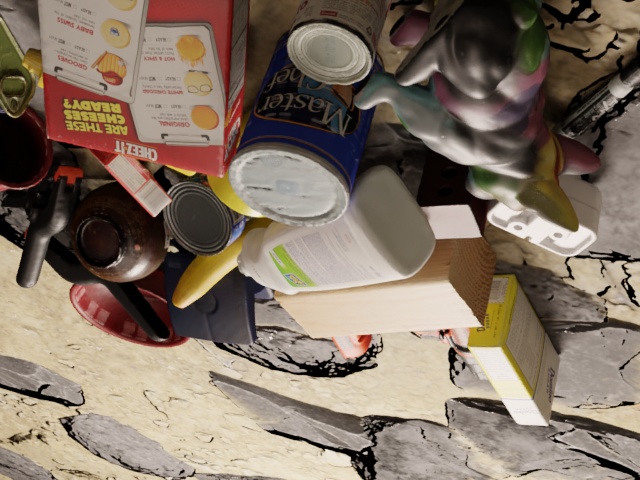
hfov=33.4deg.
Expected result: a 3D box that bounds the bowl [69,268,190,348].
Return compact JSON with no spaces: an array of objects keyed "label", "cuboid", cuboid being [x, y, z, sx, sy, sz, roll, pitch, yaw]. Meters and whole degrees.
[{"label":"bowl","cuboid":[-0.229,0.072,1.341,0.162,0.055,0.162,12,147,8]}]

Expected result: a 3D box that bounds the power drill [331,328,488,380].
[{"label":"power drill","cuboid":[0.109,0.102,1.230,0.188,0.057,0.184,-2,140,24]}]

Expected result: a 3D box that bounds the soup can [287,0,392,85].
[{"label":"soup can","cuboid":[0.019,-0.176,0.809,0.068,0.102,0.068,12,148,8]}]

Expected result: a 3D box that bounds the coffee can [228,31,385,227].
[{"label":"coffee can","cuboid":[-0.009,-0.097,0.905,0.103,0.140,0.103,12,147,8]}]

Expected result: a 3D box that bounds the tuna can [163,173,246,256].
[{"label":"tuna can","cuboid":[-0.122,-0.028,1.128,0.086,0.033,0.086,14,121,24]}]

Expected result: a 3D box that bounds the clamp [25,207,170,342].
[{"label":"clamp","cuboid":[-0.247,0.007,1.235,0.210,0.036,0.165,23,111,18]}]

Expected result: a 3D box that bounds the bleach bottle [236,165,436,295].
[{"label":"bleach bottle","cuboid":[-0.007,0.001,1.020,0.251,0.068,0.102,-12,119,53]}]

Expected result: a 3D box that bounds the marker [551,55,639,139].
[{"label":"marker","cuboid":[0.233,-0.115,0.879,0.020,0.020,0.121,26,146,-13]}]

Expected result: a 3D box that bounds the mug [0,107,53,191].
[{"label":"mug","cuboid":[-0.346,-0.103,1.115,0.082,0.093,0.117,-11,108,43]}]

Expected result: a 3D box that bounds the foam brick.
[{"label":"foam brick","cuboid":[0.125,-0.046,0.979,0.053,0.078,0.051,-2,142,25]}]

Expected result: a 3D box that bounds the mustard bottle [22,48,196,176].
[{"label":"mustard bottle","cuboid":[-0.190,-0.132,1.015,0.191,0.058,0.096,26,152,-12]}]

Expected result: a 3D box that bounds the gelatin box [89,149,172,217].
[{"label":"gelatin box","cuboid":[-0.199,-0.074,1.100,0.089,0.030,0.073,51,174,-40]}]

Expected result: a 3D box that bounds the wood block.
[{"label":"wood block","cuboid":[0.068,0.038,1.119,0.206,0.090,0.090,-7,141,33]}]

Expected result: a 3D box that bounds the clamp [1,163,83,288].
[{"label":"clamp","cuboid":[-0.311,-0.023,1.195,0.039,0.120,0.172,-6,163,-39]}]

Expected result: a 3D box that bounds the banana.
[{"label":"banana","cuboid":[-0.082,0.014,1.158,0.198,0.069,0.037,-22,139,24]}]

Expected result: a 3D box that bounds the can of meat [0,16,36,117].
[{"label":"can of meat","cuboid":[-0.337,-0.169,1.030,0.084,0.057,0.102,6,145,20]}]

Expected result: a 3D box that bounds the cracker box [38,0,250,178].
[{"label":"cracker box","cuboid":[-0.143,-0.170,0.878,0.164,0.072,0.214,13,131,7]}]

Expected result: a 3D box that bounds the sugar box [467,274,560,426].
[{"label":"sugar box","cuboid":[0.216,0.124,1.176,0.048,0.093,0.176,-1,143,28]}]
